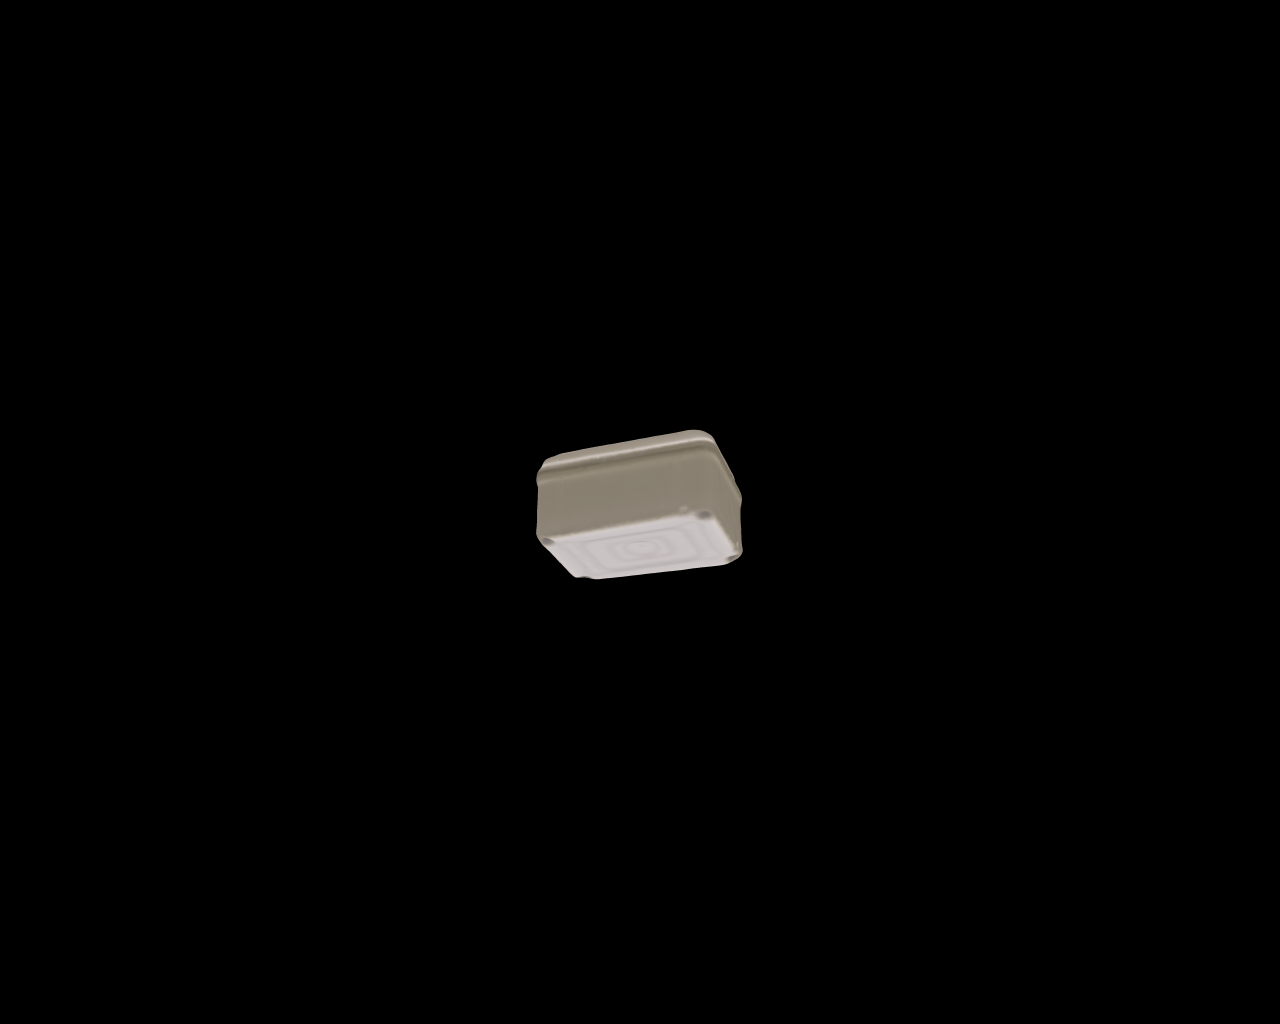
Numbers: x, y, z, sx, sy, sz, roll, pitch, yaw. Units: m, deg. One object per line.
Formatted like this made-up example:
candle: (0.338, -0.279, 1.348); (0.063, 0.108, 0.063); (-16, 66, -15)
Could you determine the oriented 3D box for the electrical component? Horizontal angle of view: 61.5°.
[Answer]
electrical component: (0.001, -0.003, 0.650); (0.113, 0.057, 0.078); (-8, -28, 16)
